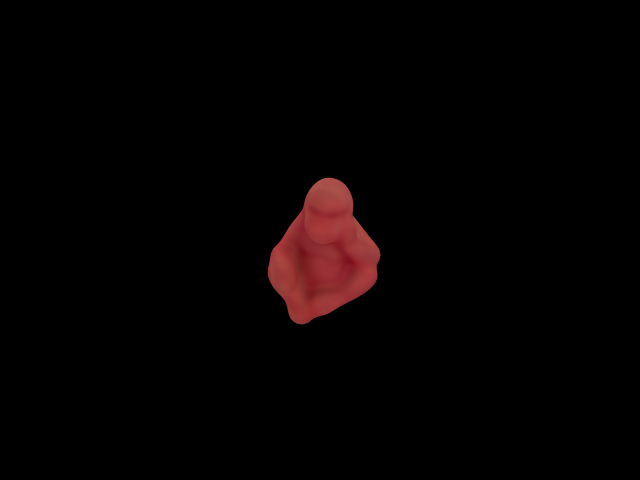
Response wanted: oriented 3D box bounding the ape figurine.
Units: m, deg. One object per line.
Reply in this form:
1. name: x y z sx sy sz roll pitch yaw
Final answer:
1. ape figurine: 0.004 0.001 0.400 0.077 0.092 0.076 4 30 7
